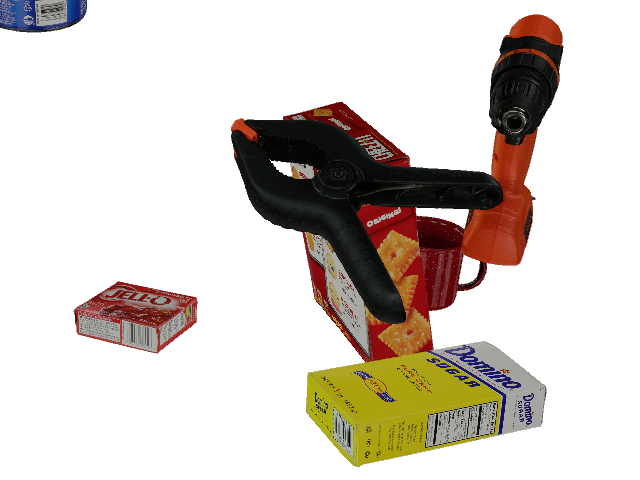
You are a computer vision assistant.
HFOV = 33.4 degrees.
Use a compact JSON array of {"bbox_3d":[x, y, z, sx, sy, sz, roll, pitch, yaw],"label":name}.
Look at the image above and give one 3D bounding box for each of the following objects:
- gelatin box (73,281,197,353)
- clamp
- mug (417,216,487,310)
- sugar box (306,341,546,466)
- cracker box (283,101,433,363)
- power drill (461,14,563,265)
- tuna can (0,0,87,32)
[{"bbox_3d":[-0.169,0.069,0.983,0.089,0.030,0.073,11,22,21],"label":"gelatin box"},{"bbox_3d":[0.011,-0.020,0.641,0.172,0.039,0.120,20,49,20],"label":"clamp"},{"bbox_3d":[0.132,0.029,1.220,0.117,0.081,0.093,5,25,-2],"label":"mug"},{"bbox_3d":[0.086,0.130,0.879,0.176,0.048,0.093,-10,25,-23],"label":"sugar box"},{"bbox_3d":[0.037,-0.005,1.015,0.072,0.214,0.164,-17,30,-15],"label":"cracker box"},{"bbox_3d":[0.160,-0.075,0.885,0.057,0.188,0.184,14,34,11],"label":"power drill"},{"bbox_3d":[-0.229,-0.198,0.849,0.086,0.034,0.086,4,35,-3],"label":"tuna can"}]
